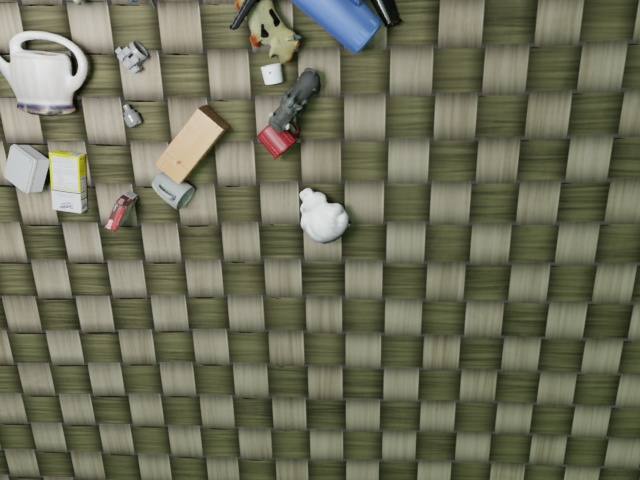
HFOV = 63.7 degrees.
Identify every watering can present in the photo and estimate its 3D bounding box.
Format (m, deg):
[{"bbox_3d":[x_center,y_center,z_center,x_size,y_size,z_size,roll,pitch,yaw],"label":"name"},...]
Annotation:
[{"bbox_3d":[-0.800,-0.454,1.406,0.348,0.105,0.221,4,110,2],"label":"watering can"}]

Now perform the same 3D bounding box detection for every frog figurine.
[{"bbox_3d":[0.004,-0.074,1.474,0.136,0.125,0.157,-14,121,29],"label":"frog figurine"}]
